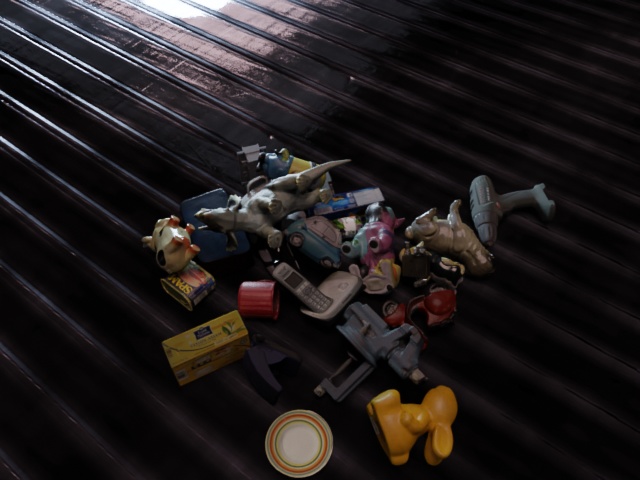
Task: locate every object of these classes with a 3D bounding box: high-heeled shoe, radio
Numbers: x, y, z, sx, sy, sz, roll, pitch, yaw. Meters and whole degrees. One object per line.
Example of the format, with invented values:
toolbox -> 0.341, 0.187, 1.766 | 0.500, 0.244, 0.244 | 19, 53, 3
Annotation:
high-heeled shoe -> -0.119, 0.037, 1.337 | 0.086, 0.145, 0.249 | -19, 25, -19
radio -> -0.264, -0.017, 1.357 | 0.131, 0.073, 0.230 | -19, 52, -14

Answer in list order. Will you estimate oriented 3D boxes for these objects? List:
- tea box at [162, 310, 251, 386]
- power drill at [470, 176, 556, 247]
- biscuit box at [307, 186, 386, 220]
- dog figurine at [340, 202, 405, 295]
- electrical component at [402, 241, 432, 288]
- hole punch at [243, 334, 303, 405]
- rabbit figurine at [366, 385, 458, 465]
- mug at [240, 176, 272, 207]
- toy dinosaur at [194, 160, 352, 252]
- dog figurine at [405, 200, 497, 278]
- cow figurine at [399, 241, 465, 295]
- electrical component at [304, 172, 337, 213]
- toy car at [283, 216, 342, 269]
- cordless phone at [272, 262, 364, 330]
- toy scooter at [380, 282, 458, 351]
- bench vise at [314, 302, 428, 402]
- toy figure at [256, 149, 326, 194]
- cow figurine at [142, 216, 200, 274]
tea box -> -0.237, 0.229, 1.143 | 0.170, 0.098, 0.068 | -22, 55, -19
power drill -> 0.500, -0.076, 1.412 | 0.207, 0.085, 0.232 | -8, 49, 3
biscuit box -> 0.068, -0.083, 1.417 | 0.203, 0.062, 0.059 | -13, 53, -10
dog figurine -> 0.150, 0.013, 1.315 | 0.109, 0.191, 0.219 | -15, 15, 31
electrical component -> 0.225, 0.058, 1.239 | 0.078, 0.102, 0.045 | 7, 9, 28
hole punch -> -0.109, 0.267, 1.098 | 0.116, 0.142, 0.092 | 26, 59, 5
rabbit figurine -> 0.195, 0.347, 1.037 | 0.173, 0.121, 0.162 | -20, 59, -17
mug -> -0.158, -0.109, 1.411 | 0.107, 0.109, 0.081 | -31, 41, -8
toy dinosaur -> -0.109, -0.091, 1.285 | 0.192, 0.131, 0.405 | 11, 36, 43
dog figurine -> 0.319, 0.022, 1.316 | 0.172, 0.121, 0.190 | -25, 67, 9
cow figurine -> 0.264, 0.057, 1.284 | 0.167, 0.098, 0.068 | 30, 63, 21
electrical component -> -0.022, -0.141, 1.466 | 0.115, 0.058, 0.134 | -10, 52, -10
toy car -> -0.003, -0.004, 1.297 | 0.162, 0.109, 0.103 | 35, 97, 7
cordless phone -> -0.008, 0.100, 1.223 | 0.184, 0.088, 0.146 | 41, 60, 8
toy scooter -> 0.236, 0.177, 1.203 | 0.184, 0.075, 0.135 | -18, 53, -10
bench vise -> 0.095, 0.254, 1.120 | 0.240, 0.128, 0.224 | -43, 71, -6
toy figure -> -0.071, -0.181, 1.390 | 0.180, 0.082, 0.089 | 21, 58, -2
cow figurine -> -0.359, 0.011, 1.279 | 0.127, 0.085, 0.195 | -49, 35, 11
